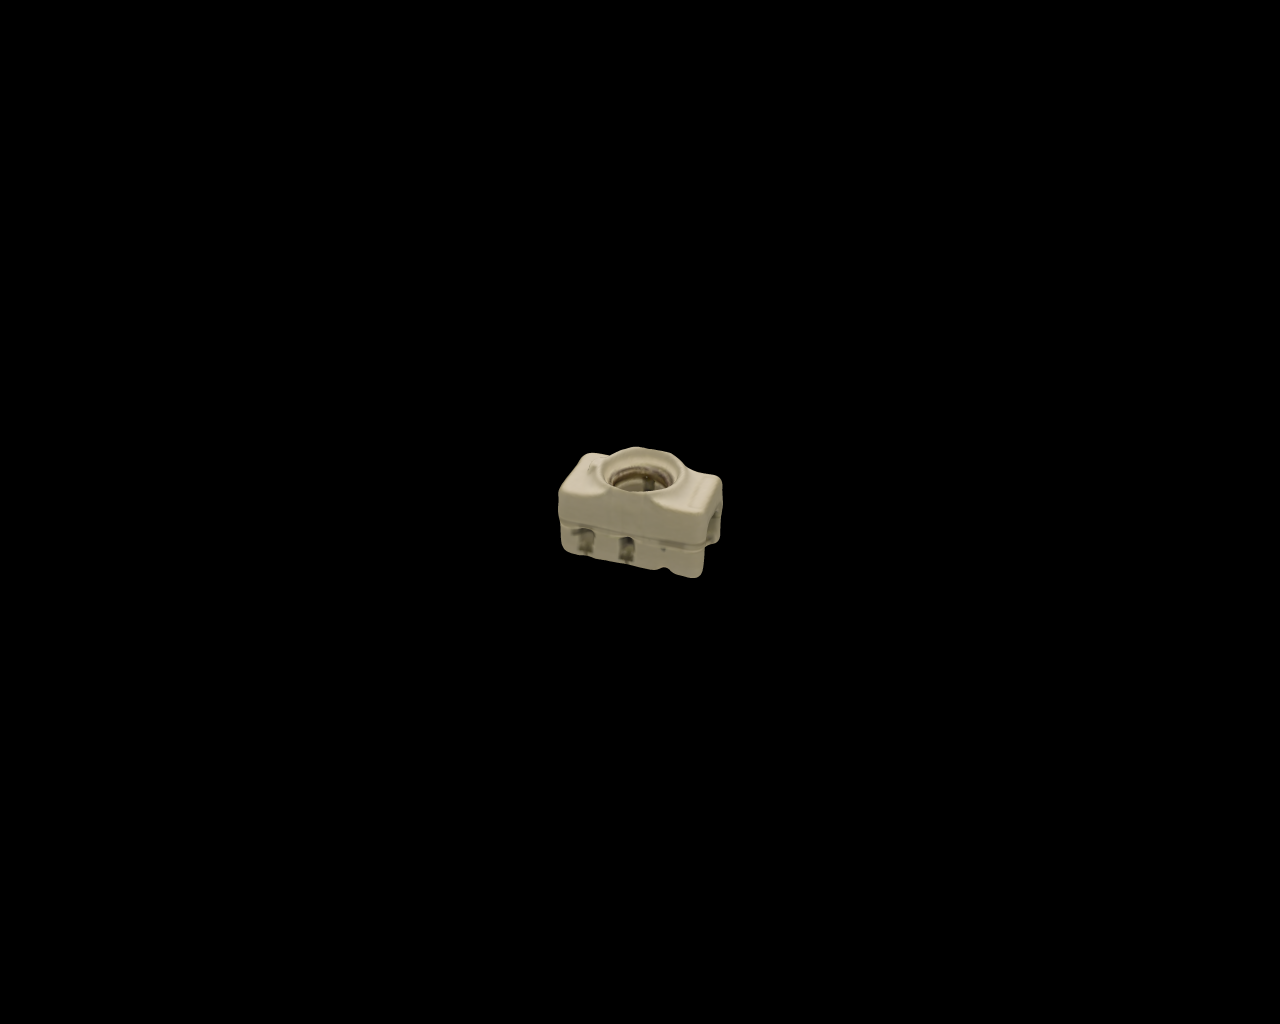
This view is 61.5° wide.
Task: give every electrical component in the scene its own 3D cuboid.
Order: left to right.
[{"bbox_3d":[0.001,-0.003,0.650,0.089,0.055,0.050,11,36,16],"label":"electrical component"}]
